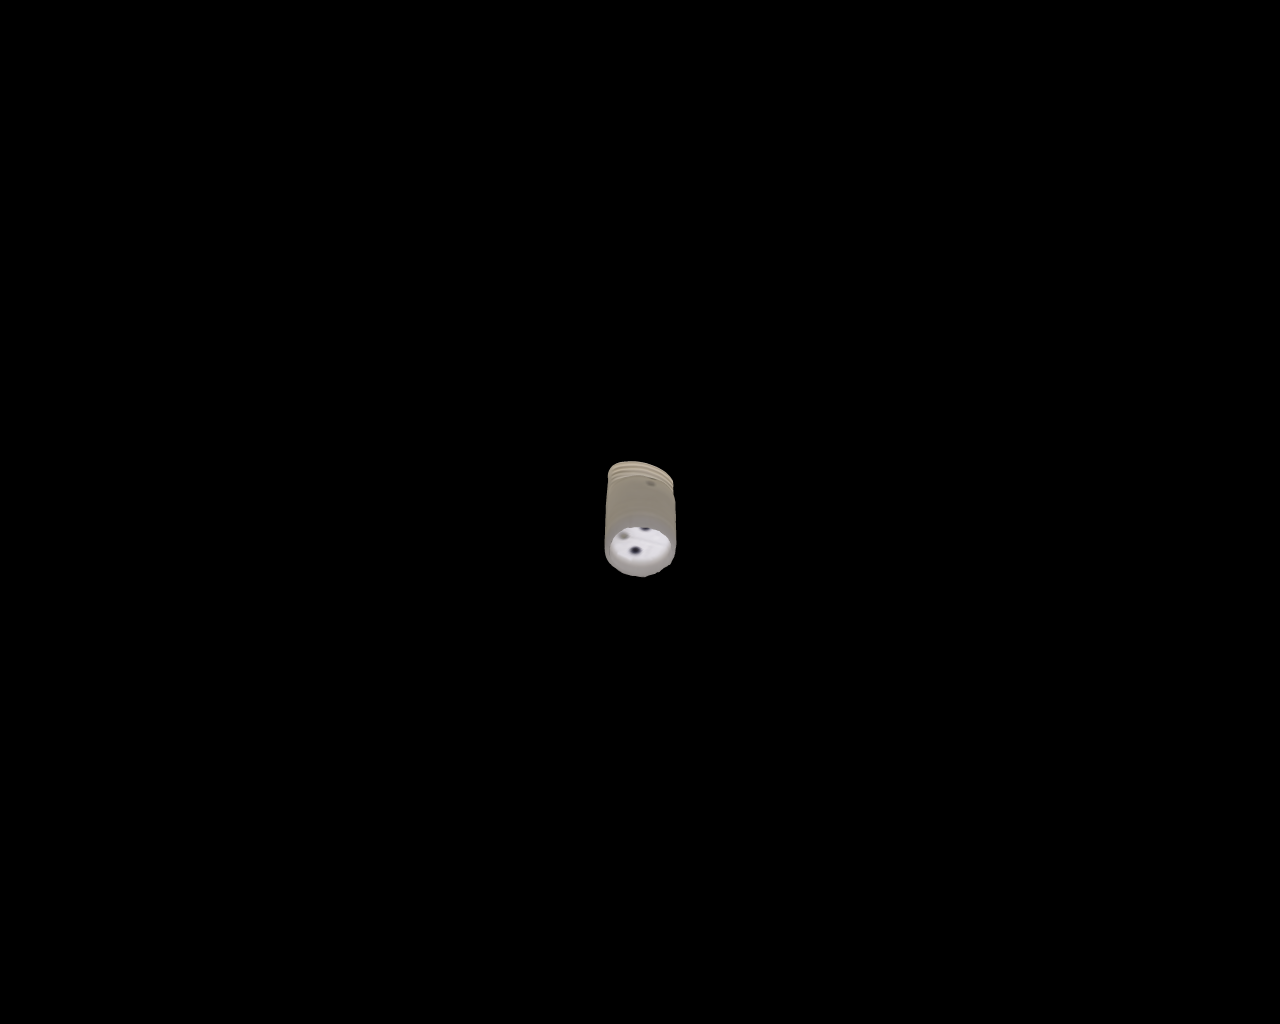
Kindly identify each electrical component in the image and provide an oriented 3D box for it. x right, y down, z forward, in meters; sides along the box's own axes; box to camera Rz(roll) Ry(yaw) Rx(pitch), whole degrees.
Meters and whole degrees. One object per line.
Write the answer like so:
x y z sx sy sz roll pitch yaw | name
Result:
0.001 -0.003 0.650 0.043 0.043 0.081 0 41 0 | electrical component
